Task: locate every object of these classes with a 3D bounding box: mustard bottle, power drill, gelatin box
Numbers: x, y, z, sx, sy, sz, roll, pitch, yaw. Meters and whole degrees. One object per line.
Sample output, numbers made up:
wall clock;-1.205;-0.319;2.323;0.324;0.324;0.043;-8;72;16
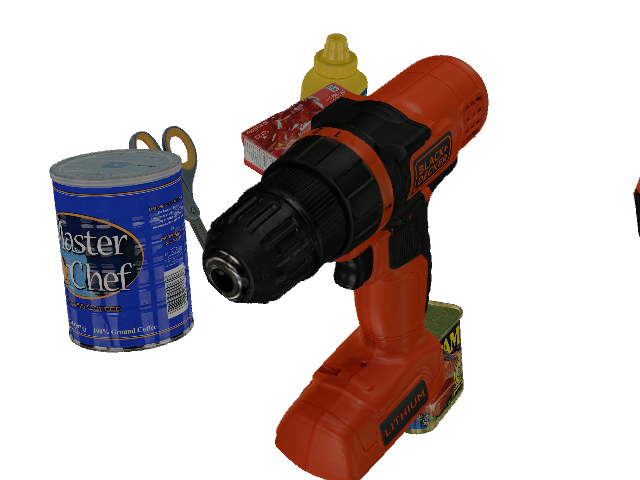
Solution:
mustard bottle;0.012;-0.113;1.047;0.058;0.192;0.096;20;41;22
power drill;0.015;0.025;0.500;0.057;0.188;0.184;25;43;27
gelatin box;0.004;-0.065;0.713;0.089;0.030;0.073;-32;49;-30

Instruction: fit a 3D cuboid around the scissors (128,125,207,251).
scissors;-0.144;-0.049;1.233;0.016;0.201;0.096;-24;19;42

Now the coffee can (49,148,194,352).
coffee can;-0.157;0.005;0.857;0.103;0.140;0.103;-2;17;1

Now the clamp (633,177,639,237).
clamp;0.273;0.010;0.695;0.120;0.039;0.171;-4;46;-22

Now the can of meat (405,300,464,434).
can of meat;0.091;0.114;0.968;0.058;0.084;0.101;7;26;30
